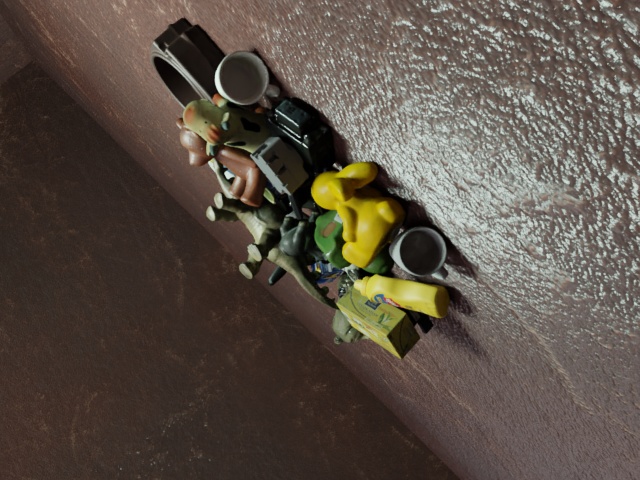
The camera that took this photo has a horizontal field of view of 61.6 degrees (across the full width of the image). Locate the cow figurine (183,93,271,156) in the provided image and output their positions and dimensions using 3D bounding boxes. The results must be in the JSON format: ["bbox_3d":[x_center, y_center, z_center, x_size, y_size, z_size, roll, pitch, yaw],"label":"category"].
[{"bbox_3d":[-0.157,-0.199,0.959,0.195,0.085,0.127,9,-144,-47],"label":"cow figurine"}]

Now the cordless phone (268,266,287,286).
[{"bbox_3d":[-0.080,0.064,1.498,0.089,0.184,0.146,39,165,4],"label":"cordless phone"}]

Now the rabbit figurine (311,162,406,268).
[{"bbox_3d":[0.051,-0.058,0.916,0.173,0.122,0.162,41,161,20],"label":"rabbit figurine"}]

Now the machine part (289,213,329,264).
[{"bbox_3d":[-0.030,-0.012,1.359,0.243,0.079,0.079,36,163,34],"label":"machine part"}]

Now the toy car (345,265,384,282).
[{"bbox_3d":[0.114,0.088,1.247,0.056,0.073,0.201,27,158,41],"label":"toy car"}]

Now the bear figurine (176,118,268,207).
[{"bbox_3d":[-0.197,-0.158,1.058,0.196,0.132,0.120,16,-173,-33],"label":"bear figurine"}]

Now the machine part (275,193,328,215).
[{"bbox_3d":[-0.034,-0.087,1.186,0.139,0.084,0.039,16,121,40],"label":"machine part"}]

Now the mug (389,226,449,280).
[{"bbox_3d":[0.170,0.023,0.922,0.109,0.081,0.107,36,177,-9],"label":"mug"}]

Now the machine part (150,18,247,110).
[{"bbox_3d":[-0.242,-0.317,1.071,0.201,0.087,0.201,49,166,-13],"label":"machine part"}]

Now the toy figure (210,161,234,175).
[{"bbox_3d":[-0.223,-0.218,1.313,0.180,0.082,0.089,43,149,37],"label":"toy figure"}]

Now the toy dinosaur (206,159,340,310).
[{"bbox_3d":[-0.101,-0.004,1.225,0.105,0.198,0.471,-31,92,51],"label":"toy dinosaur"}]

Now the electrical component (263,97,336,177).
[{"bbox_3d":[-0.035,-0.182,0.934,0.115,0.058,0.134,36,164,23],"label":"electrical component"}]

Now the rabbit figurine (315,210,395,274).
[{"bbox_3d":[0.070,0.018,1.097,0.170,0.121,0.159,35,170,-30],"label":"rabbit figurine"}]

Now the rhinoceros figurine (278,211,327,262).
[{"bbox_3d":[-0.002,-0.004,1.178,0.073,0.190,0.112,13,102,46],"label":"rhinoceros figurine"}]

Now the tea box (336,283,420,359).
[{"bbox_3d":[0.125,0.174,1.171,0.170,0.068,0.098,27,158,47],"label":"tea box"}]

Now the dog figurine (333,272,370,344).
[{"bbox_3d":[0.071,0.187,1.469,0.121,0.172,0.190,18,159,38],"label":"dog figurine"}]

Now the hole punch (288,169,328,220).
[{"bbox_3d":[-0.023,-0.119,1.057,0.142,0.092,0.116,65,-172,-60],"label":"hole punch"}]

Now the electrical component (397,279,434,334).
[{"bbox_3d":[0.205,0.151,1.178,0.048,0.075,0.119,26,160,54],"label":"electrical component"}]

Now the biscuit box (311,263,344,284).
[{"bbox_3d":[0.017,0.076,1.465,0.202,0.059,0.063,118,144,-75],"label":"biscuit box"}]
